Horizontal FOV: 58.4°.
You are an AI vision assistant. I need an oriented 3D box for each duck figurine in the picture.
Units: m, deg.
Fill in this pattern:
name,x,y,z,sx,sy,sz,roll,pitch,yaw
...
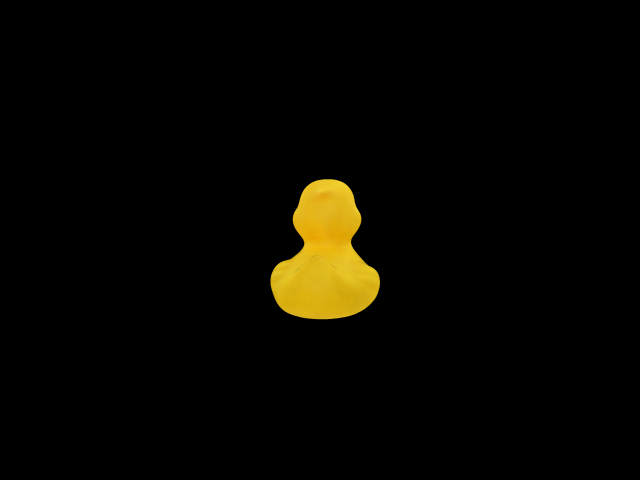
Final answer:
name,x,y,z,sx,sy,sz,roll,pitch,yaw
duck figurine,0.004,0.001,0.400,0.077,0.086,0.104,2,14,8
